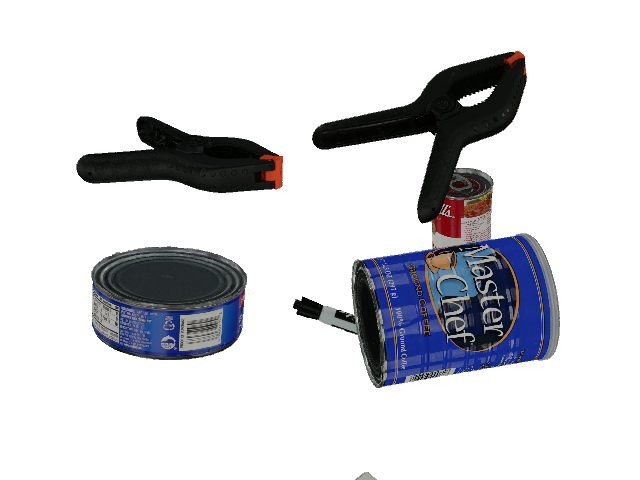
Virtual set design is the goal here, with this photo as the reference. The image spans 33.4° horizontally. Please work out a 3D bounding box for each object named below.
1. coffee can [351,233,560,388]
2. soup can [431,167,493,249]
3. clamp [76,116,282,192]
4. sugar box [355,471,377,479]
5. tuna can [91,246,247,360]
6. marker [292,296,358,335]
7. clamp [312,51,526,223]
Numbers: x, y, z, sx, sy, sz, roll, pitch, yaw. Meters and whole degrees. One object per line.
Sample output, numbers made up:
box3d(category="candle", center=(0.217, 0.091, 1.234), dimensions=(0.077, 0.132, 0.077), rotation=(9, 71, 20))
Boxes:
box3d(category="coffee can", center=(0.104, 0.055, 0.845), dimensions=(0.140, 0.103, 0.103), rotation=(-9, 1, -8))
box3d(category="soup can", center=(0.157, -0.020, 1.183), dimensions=(0.068, 0.102, 0.068), rotation=(-4, 32, 2))
box3d(category="clamp", center=(-0.119, -0.067, 0.914), dimensions=(0.172, 0.039, 0.120), rotation=(12, 35, 26))
box3d(category="sugar box", center=(0.084, 0.258, 0.807), dimensions=(0.048, 0.093, 0.176), rotation=(-33, 37, -28))
box3d(category="tuna can", center=(-0.085, 0.034, 0.597), dimensions=(0.086, 0.034, 0.086), rotation=(5, 20, -2))
box3d(category="marker", center=(0.031, 0.082, 1.053), dimensions=(0.121, 0.020, 0.020), rotation=(19, 0, 1))
box3d(category="clamp", center=(0.118, -0.105, 0.986), dimensions=(0.209, 0.036, 0.165), rotation=(-31, 48, -13))
